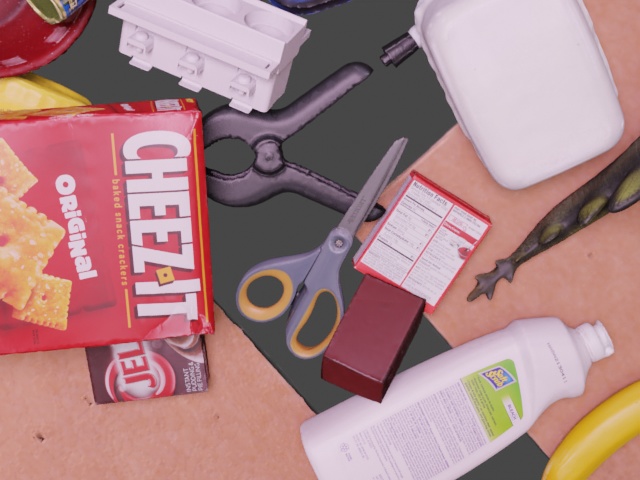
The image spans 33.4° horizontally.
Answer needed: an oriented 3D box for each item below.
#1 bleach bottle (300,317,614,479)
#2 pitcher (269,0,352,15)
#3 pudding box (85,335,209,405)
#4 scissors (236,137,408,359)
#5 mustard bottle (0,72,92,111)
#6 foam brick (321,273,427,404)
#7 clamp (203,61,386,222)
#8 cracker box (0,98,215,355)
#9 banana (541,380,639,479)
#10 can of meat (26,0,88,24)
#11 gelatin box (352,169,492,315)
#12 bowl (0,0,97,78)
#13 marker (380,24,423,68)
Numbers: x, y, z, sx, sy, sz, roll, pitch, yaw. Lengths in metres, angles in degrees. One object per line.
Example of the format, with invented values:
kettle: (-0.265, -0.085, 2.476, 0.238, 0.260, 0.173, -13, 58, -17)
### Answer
bleach bottle: (0.116, 0.137, 0.844, 0.251, 0.068, 0.102, -26, 103, 1)
pitcher: (0.043, -0.264, 0.725, 0.243, 0.149, 0.145, -18, 81, -2)
pudding box: (-0.137, 0.067, 0.829, 0.090, 0.039, 0.113, -7, 103, -1)
scissors: (-0.005, 0.001, 0.807, 0.096, 0.016, 0.202, 16, 117, 3)
mustard bottle: (-0.247, -0.033, 0.792, 0.096, 0.058, 0.192, 23, 101, -12)
foam brick: (0.040, 0.075, 0.810, 0.051, 0.053, 0.078, 25, 68, 10)
clamp: (-0.031, -0.057, 0.806, 0.171, 0.039, 0.120, -14, 97, 5)
cracker box: (-0.184, -0.008, 0.740, 0.213, 0.072, 0.164, -5, 106, -9)
banana: (0.259, 0.149, 0.864, 0.198, 0.037, 0.069, -25, 101, 3)
can of meat: (-0.176, -0.208, 0.710, 0.084, 0.058, 0.102, -45, 114, -16)
gelatin box: (0.079, 0.001, 0.828, 0.073, 0.030, 0.089, 31, 100, -7)
bowl: (-0.238, -0.192, 0.741, 0.161, 0.055, 0.162, -3, 96, -28)
marker: (0.096, -0.168, 0.796, 0.121, 0.020, 0.020, -35, 102, 5)
